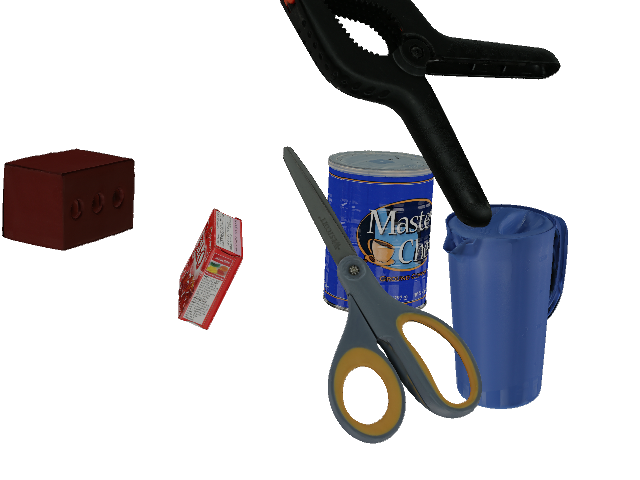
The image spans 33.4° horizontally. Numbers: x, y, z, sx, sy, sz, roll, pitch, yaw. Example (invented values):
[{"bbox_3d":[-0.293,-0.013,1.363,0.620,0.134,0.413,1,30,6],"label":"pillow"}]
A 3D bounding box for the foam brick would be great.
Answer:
[{"bbox_3d":[-0.171,-0.030,0.727,0.051,0.053,0.078,13,18,25],"label":"foam brick"}]

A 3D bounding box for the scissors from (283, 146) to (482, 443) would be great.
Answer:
[{"bbox_3d":[0.010,0.037,0.637,0.096,0.202,0.016,-38,-19,-16],"label":"scissors"}]

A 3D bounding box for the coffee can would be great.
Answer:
[{"bbox_3d":[0.056,-0.009,1.031,0.103,0.140,0.103,2,14,-1],"label":"coffee can"}]

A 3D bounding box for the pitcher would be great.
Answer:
[{"bbox_3d":[0.234,0.080,1.344,0.149,0.243,0.145,1,21,12],"label":"pitcher"}]

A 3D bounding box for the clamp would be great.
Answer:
[{"bbox_3d":[0.061,-0.112,0.737,0.210,0.164,0.036,27,-31,-10],"label":"clamp"}]

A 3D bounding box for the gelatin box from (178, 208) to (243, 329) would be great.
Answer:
[{"bbox_3d":[-0.094,0.023,0.910,0.030,0.073,0.089,23,19,-15],"label":"gelatin box"}]
